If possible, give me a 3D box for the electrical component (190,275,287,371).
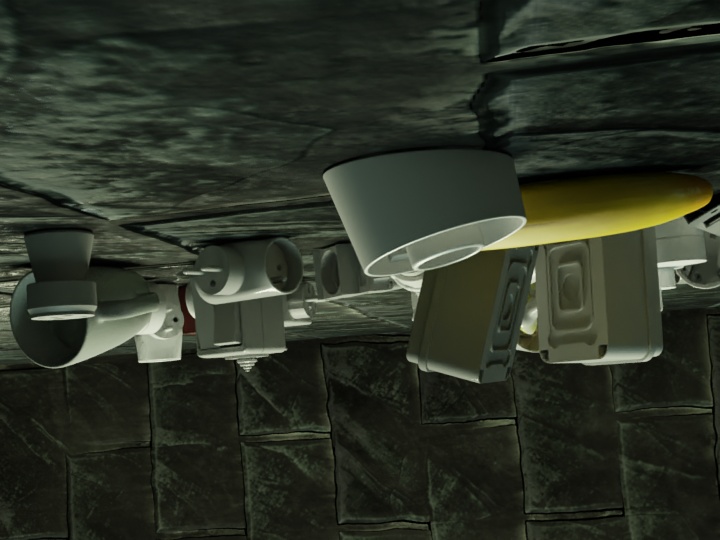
[{"bbox_3d":[-0.108,0.041,0.943,0.062,0.096,0.061,-9,172,37],"label":"electrical component"}]

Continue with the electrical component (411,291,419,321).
[{"bbox_3d":[0.091,0.016,1.019,0.061,0.061,0.096,-9,173,42],"label":"electrical component"}]

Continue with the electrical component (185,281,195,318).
[{"bbox_3d":[-0.113,0.024,1.034,0.077,0.044,0.079,-7,173,28],"label":"electrical component"}]

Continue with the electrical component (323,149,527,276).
[{"bbox_3d":[0.036,-0.035,0.571,0.099,0.064,0.099,-17,169,-3],"label":"electrical component"}]

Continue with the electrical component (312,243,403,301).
[{"bbox_3d":[0.000,0.000,0.896,0.064,0.042,0.081,-5,176,-28],"label":"electrical component"}]

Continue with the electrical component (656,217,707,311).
[{"bbox_3d":[0.245,-0.001,0.902,0.052,0.073,0.138,-4,174,-8],"label":"electrical component"}]

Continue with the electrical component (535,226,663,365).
[{"bbox_3d":[0.178,0.013,0.805,0.057,0.113,0.078,2,172,-31],"label":"electrical component"}]

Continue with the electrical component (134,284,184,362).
[{"bbox_3d":[-0.201,0.053,1.088,0.043,0.077,0.079,-2,173,-23],"label":"electrical component"}]

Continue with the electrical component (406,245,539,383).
[{"bbox_3d":[0.082,0.021,0.780,0.057,0.113,0.078,14,-177,25],"label":"electrical component"}]

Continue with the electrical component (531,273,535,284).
[{"bbox_3d":[0.155,-0.009,0.933,0.065,0.044,0.044,-15,169,40],"label":"electrical component"}]

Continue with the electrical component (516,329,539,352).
[{"bbox_3d":[0.167,0.034,1.102,0.064,0.099,0.099,-1,178,40],"label":"electrical component"}]

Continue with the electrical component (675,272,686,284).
[{"bbox_3d":[0.339,-0.010,1.039,0.077,0.044,0.079,-5,174,2],"label":"electrical component"}]

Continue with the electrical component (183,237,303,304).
[{"bbox_3d":[-0.097,0.001,0.811,0.077,0.043,0.079,-9,173,38],"label":"electrical component"}]

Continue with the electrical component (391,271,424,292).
[{"bbox_3d":[0.039,-0.012,0.799,0.048,0.048,0.062,-6,168,14],"label":"electrical component"}]

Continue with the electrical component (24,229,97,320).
[{"bbox_3d":[-0.196,0.004,0.706,0.045,0.055,0.045,-4,174,0],"label":"electrical component"}]

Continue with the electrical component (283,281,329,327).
[{"bbox_3d":[-0.070,0.034,1.151,0.076,0.047,0.083,-7,174,22],"label":"electrical component"}]

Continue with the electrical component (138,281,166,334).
[{"bbox_3d":[-0.262,0.041,1.052,0.138,0.052,0.074,-10,173,40],"label":"electrical component"}]

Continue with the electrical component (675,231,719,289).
[{"bbox_3d":[0.311,-0.012,0.954,0.055,0.055,0.047,-8,177,30],"label":"electrical component"}]
